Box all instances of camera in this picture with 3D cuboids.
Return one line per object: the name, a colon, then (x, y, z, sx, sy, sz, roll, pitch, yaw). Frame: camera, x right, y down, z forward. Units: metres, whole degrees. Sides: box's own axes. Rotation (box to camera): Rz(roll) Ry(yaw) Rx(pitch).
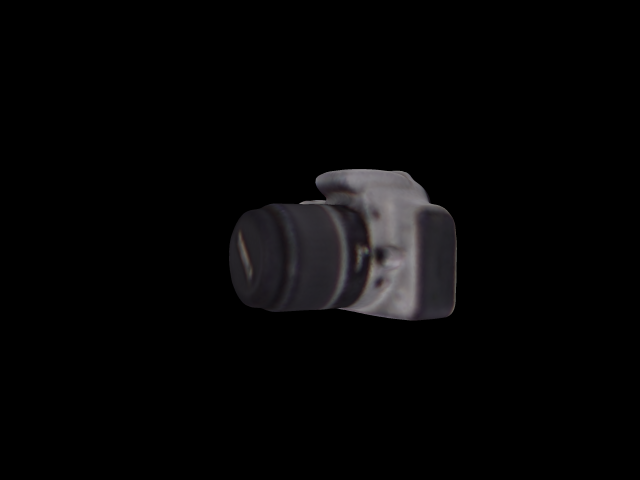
camera: (0.004, 0.001, 0.400, 0.137, 0.101, 0.142, 0, 0, -31)
